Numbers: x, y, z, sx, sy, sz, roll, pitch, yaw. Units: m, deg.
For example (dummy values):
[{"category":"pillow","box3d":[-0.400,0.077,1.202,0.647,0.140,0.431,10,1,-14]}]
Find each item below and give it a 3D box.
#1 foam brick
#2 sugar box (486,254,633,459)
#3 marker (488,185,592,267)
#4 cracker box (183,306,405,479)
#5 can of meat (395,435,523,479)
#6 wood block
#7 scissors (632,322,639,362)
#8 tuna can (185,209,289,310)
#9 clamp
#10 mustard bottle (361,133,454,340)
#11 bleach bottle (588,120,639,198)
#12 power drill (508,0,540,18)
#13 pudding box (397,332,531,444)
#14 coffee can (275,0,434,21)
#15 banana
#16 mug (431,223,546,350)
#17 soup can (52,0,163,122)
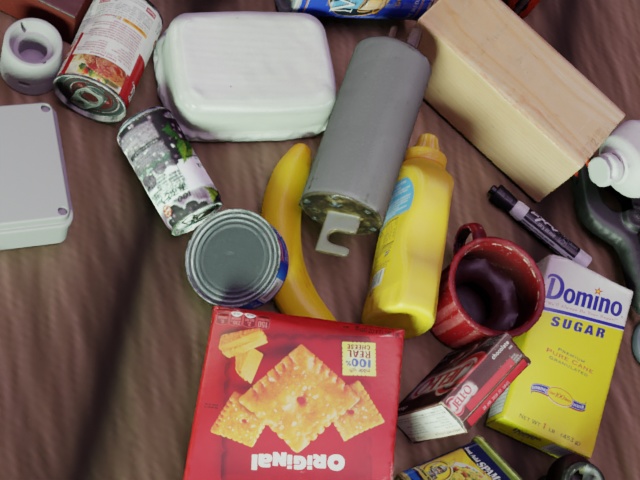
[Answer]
[{"category":"foam brick","box3d":[-0.247,-0.225,0.969,0.078,0.051,0.053,24,66,-8]},{"category":"sugar box","box3d":[0.225,0.108,0.993,0.093,0.048,0.176,25,67,-7]},{"category":"marker","box3d":[0.215,-0.013,1.049,0.121,0.020,0.020,39,64,0]},{"category":"cracker box","box3d":[-0.024,0.168,0.862,0.164,0.072,0.213,8,65,-2]},{"category":"can of meat","box3d":[0.122,0.222,0.893,0.083,0.057,0.102,-19,35,-20]},{"category":"wood block","box3d":[0.181,-0.149,1.050,0.206,0.091,0.090,43,64,2]},{"category":"scissors","box3d":[0.352,0.051,1.069,0.096,0.016,0.202,6,68,-15]},{"category":"tuna can","box3d":[-0.071,0.018,0.922,0.086,0.033,0.086,-3,78,14]},{"category":"clamp","box3d":[0.307,-0.007,1.061,0.171,0.039,0.120,43,60,11]},{"category":"mustard bottle","box3d":[0.084,-0.011,0.966,0.058,0.096,0.191,16,66,-11]},{"category":"bleach bottle","box3d":[0.372,-0.084,1.075,0.250,0.068,0.102,-14,70,-31]},{"category":"power drill","box3d":[0.182,-0.340,1.141,0.187,0.057,0.184,35,68,1]},{"category":"pudding box","box3d":[0.118,0.129,0.915,0.090,0.114,0.039,-41,89,-25]},{"category":"coffee can","box3d":[0.033,-0.268,1.042,0.140,0.103,0.103,-2,71,-18]},{"category":"banana","box3d":[-0.022,0.006,0.962,0.069,0.037,0.198,-5,72,-28]},{"category":"mug","box3d":[0.142,0.042,0.972,0.093,0.082,0.117,-5,72,-19]},{"category":"soup can","box3d":[-0.189,-0.166,0.956,0.068,0.069,0.102,22,65,-8]}]
